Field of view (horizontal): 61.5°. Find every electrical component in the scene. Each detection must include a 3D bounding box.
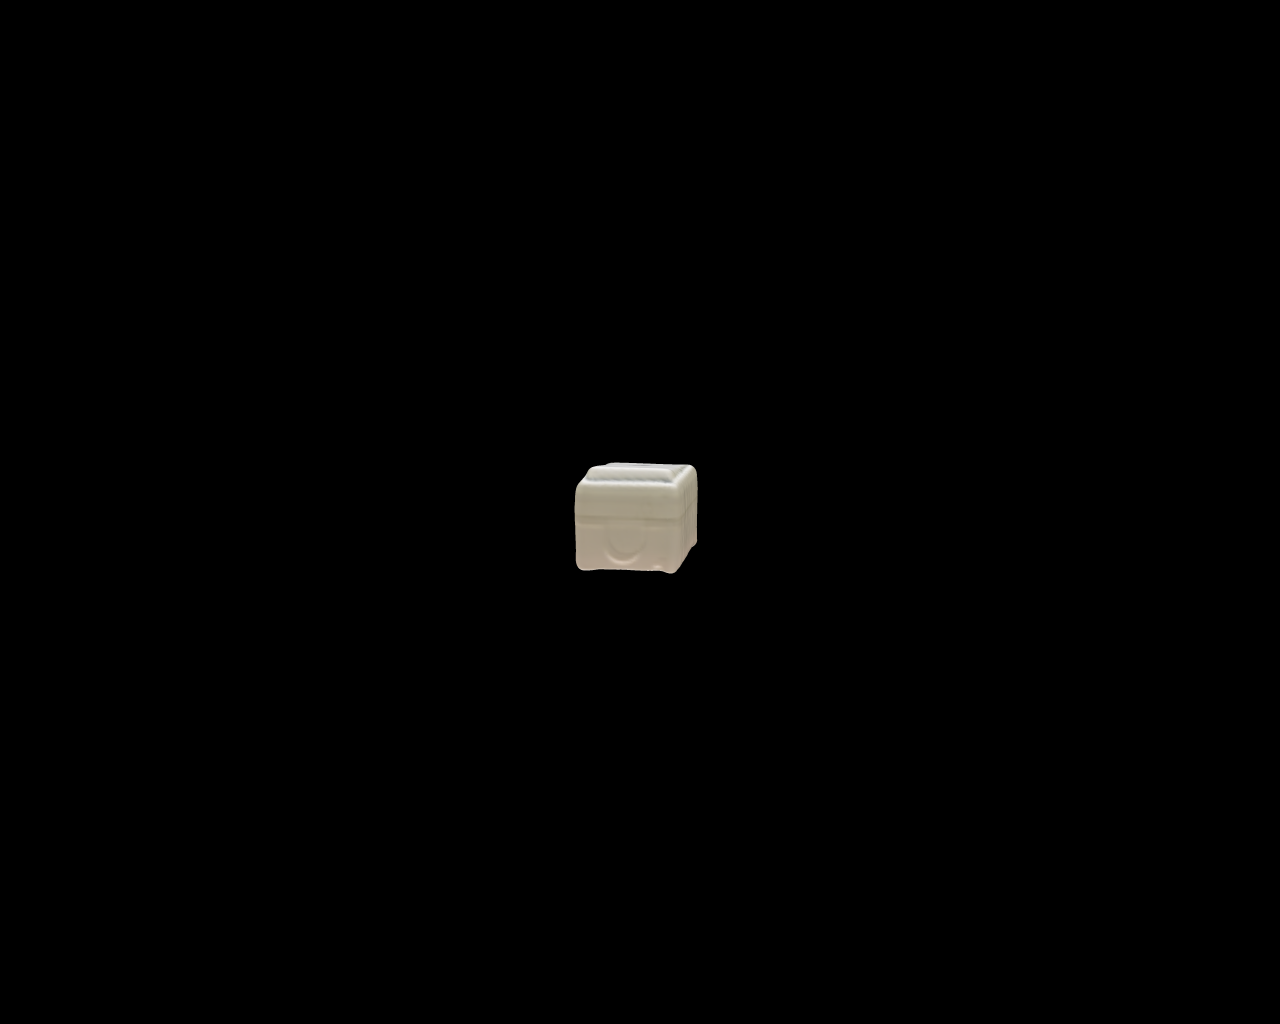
[{"bbox_3d":[0.001,-0.003,0.650,0.062,0.061,0.096,2,12,11],"label":"electrical component"}]
